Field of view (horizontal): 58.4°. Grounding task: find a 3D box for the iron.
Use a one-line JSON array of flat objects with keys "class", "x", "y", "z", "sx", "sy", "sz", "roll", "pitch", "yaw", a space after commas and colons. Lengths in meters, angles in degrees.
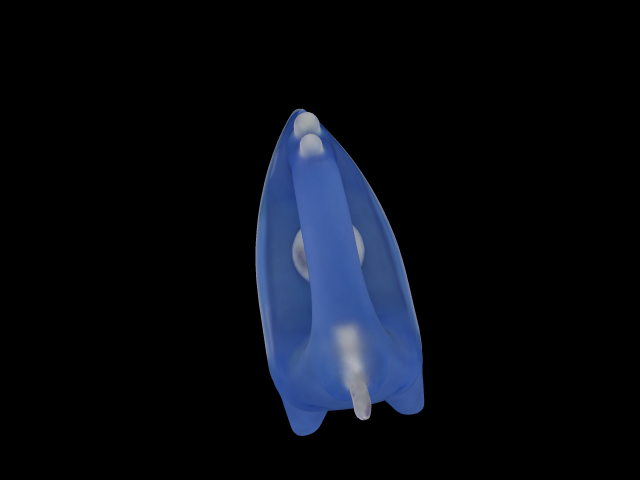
[{"class": "iron", "x": 0.004, "y": 0.001, "z": 0.400, "sx": 0.118, "sy": 0.141, "sz": 0.258, "roll": -11, "pitch": 79, "yaw": -2}]
